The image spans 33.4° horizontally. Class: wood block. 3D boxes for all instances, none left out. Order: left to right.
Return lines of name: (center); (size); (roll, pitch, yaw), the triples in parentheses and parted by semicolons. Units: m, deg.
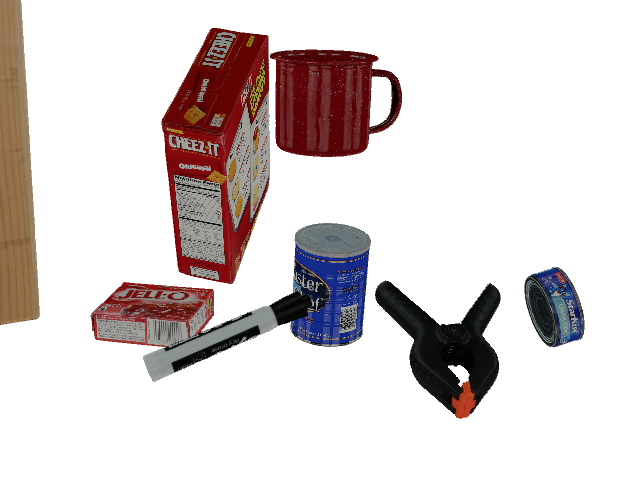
wood block: (-0.218, -0.058, 0.608); (0.090, 0.206, 0.090); (-8, 26, -25)

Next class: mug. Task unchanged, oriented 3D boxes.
mug: (0.014, -0.120, 0.924); (0.117, 0.081, 0.093); (-3, 17, -15)

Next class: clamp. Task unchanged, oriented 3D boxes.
clamp: (0.127, 0.091, 0.974); (0.120, 0.039, 0.171); (-8, 40, -9)

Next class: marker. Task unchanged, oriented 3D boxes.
marker: (-0.062, 0.064, 0.728); (0.121, 0.020, 0.020); (-22, 5, -13)

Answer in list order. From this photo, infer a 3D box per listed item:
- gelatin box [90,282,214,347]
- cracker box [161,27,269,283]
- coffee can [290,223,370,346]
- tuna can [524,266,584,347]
gelatin box: (-0.146, 0.064, 0.940); (0.089, 0.030, 0.073); (4, 20, 12)
cracker box: (-0.105, -0.087, 1.120); (0.072, 0.164, 0.214); (10, -43, 8)
coffee can: (0.013, 0.060, 1.460); (0.103, 0.140, 0.103); (3, 23, -1)
tuna can: (0.260, 0.075, 1.191); (0.033, 0.086, 0.086); (-16, 2, -8)
